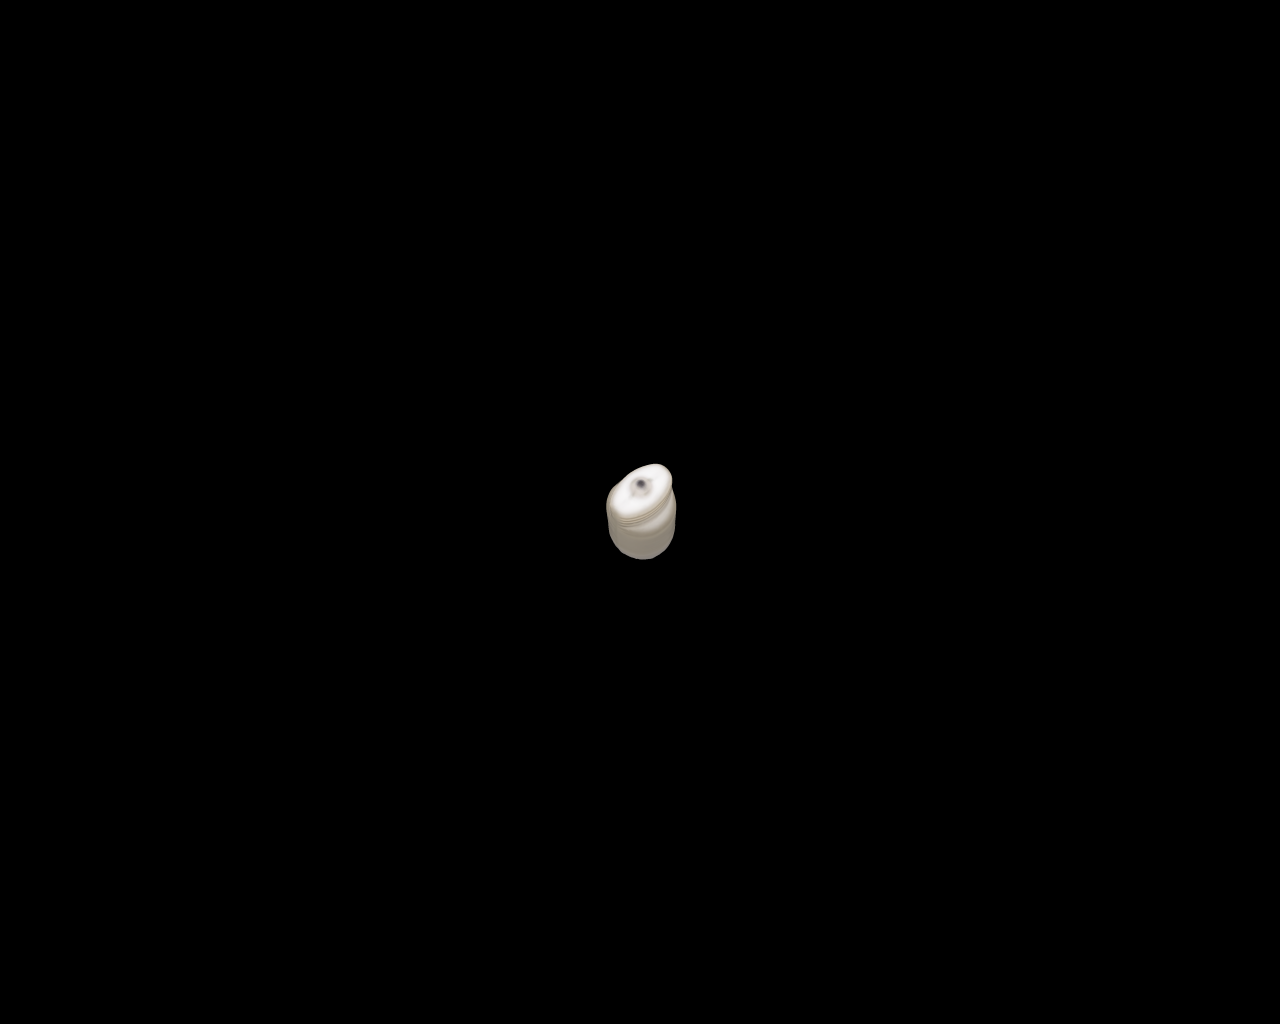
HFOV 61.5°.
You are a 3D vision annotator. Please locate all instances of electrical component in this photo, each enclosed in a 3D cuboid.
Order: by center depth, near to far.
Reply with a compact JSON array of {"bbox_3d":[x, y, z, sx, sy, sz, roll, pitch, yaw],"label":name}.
[{"bbox_3d":[0.001,-0.003,0.650,0.043,0.043,0.080,0,-20,0],"label":"electrical component"}]
